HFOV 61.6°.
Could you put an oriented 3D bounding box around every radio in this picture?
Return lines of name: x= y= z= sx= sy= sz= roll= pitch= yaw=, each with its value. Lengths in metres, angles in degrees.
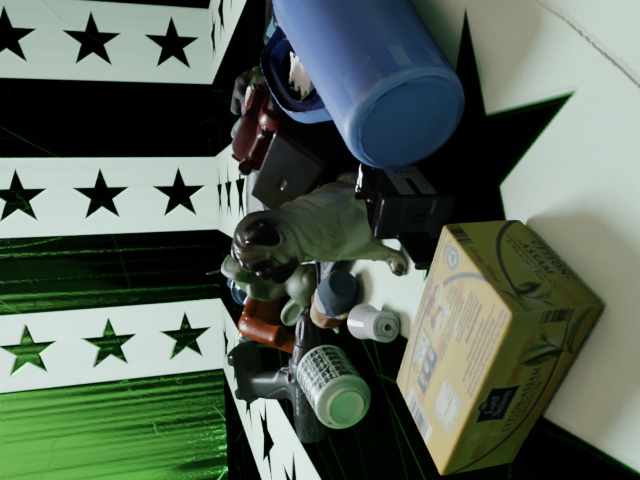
radio: x=-0.013 y=-0.118 z=0.704 sx=0.131 sy=0.073 sz=0.229 roll=-53 pitch=4 yaw=-20

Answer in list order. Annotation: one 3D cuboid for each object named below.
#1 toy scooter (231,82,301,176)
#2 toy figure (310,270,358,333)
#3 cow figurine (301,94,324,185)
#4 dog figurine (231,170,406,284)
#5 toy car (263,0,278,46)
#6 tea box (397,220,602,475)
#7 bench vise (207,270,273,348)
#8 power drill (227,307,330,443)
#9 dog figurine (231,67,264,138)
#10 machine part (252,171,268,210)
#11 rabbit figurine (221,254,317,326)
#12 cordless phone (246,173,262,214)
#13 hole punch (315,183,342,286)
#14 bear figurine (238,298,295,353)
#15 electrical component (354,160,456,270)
toy scooter: x=-0.081 y=-0.162 z=0.775 sx=0.135 sy=0.075 sz=0.184 roll=-61 pitch=13 yaw=15
toy figure: x=0.016 y=0.093 z=0.785 sx=0.154 sy=0.058 sz=0.064 roll=112 pitch=168 yaw=-59
cow figurine: x=-0.041 y=-0.145 z=0.888 sx=0.127 sy=0.085 sz=0.194 roll=-157 pitch=73 yaw=-64
dog figurine: x=-0.011 y=-0.024 z=0.614 sx=0.172 sy=0.191 sz=0.121 roll=-140 pitch=50 yaw=-71
toy car: x=-0.022 y=-0.326 z=0.754 sx=0.161 sy=0.103 sz=0.109 roll=160 pitch=113 yaw=-76
tea box: x=0.119 y=0.080 z=0.397 sx=0.098 sy=0.068 sz=0.169 roll=-113 pitch=27 yaw=-49
bench vise: x=-0.168 y=0.133 z=1.282 sx=0.241 sy=0.129 sz=0.223 roll=34 pitch=119 yaw=49
power drill: x=-0.063 y=0.222 z=0.927 sx=0.207 sy=0.086 sz=0.231 roll=-4 pitch=100 yaw=36
dog figurine: x=-0.103 y=-0.246 z=1.064 sx=0.219 sy=0.108 sz=0.191 roll=-144 pitch=56 yaw=-64
machine part: x=-0.092 y=-0.106 z=0.977 sx=0.084 sy=0.039 sz=0.138 roll=-6 pitch=93 yaw=45
rabbit figurine: x=-0.058 y=0.073 z=0.904 sx=0.170 sy=0.121 sz=0.158 roll=16 pitch=138 yaw=34
cordless phone: x=-0.084 y=-0.067 z=1.068 sx=0.184 sy=0.089 sz=0.146 roll=-143 pitch=52 yaw=-62
hole punch: x=-0.002 y=-0.002 z=0.803 sx=0.116 sy=0.092 sz=0.142 roll=-62 pitch=-3 yaw=-34
bear figurine: x=-0.081 y=0.113 z=1.073 sx=0.196 sy=0.132 sz=0.120 roll=-67 pitch=-28 yaw=-16
electrical component: x=0.082 y=-0.027 z=0.497 sx=0.119 sy=0.075 sz=0.047 roll=-107 pitch=20 yaw=-52
